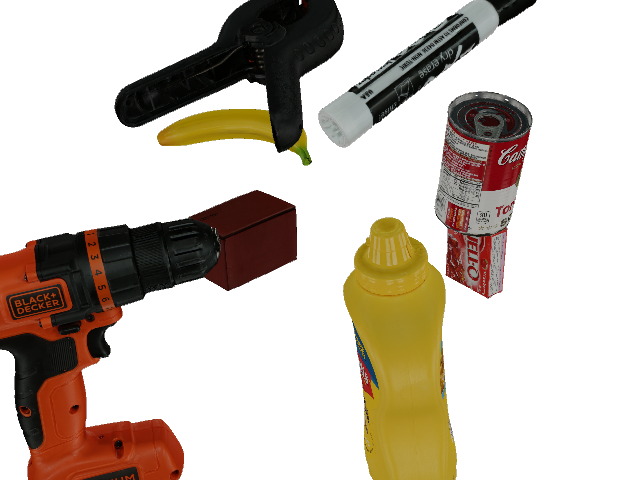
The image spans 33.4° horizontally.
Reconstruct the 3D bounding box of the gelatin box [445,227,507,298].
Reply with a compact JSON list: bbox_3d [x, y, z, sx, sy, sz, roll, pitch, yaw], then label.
[{"bbox_3d":[0.186,0.015,1.287,0.030,0.089,0.073,-21,33,-33],"label":"gelatin box"}]

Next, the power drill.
[{"bbox_3d":[-0.144,0.080,0.707,0.184,0.187,0.057,-12,26,-6],"label":"power drill"}]

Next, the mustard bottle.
[{"bbox_3d":[0.048,0.067,0.634,0.058,0.191,0.096,-7,37,1],"label":"mustard bottle"}]

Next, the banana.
[{"bbox_3d":[-0.098,-0.133,1.297,0.198,0.037,0.069,7,40,15],"label":"banana"}]

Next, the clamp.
[{"bbox_3d":[-0.029,-0.109,0.647,0.120,0.039,0.171,23,52,27],"label":"clamp"}]

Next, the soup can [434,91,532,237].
[{"bbox_3d":[0.132,-0.062,0.883,0.068,0.102,0.068,2,40,-2],"label":"soup can"}]

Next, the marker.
[{"bbox_3d":[0.050,-0.081,0.461,0.121,0.020,0.020,-39,14,-18],"label":"marker"}]

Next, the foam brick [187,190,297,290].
[{"bbox_3d":[-0.065,-0.002,0.900,0.078,0.051,0.053,-24,34,-34],"label":"foam brick"}]
